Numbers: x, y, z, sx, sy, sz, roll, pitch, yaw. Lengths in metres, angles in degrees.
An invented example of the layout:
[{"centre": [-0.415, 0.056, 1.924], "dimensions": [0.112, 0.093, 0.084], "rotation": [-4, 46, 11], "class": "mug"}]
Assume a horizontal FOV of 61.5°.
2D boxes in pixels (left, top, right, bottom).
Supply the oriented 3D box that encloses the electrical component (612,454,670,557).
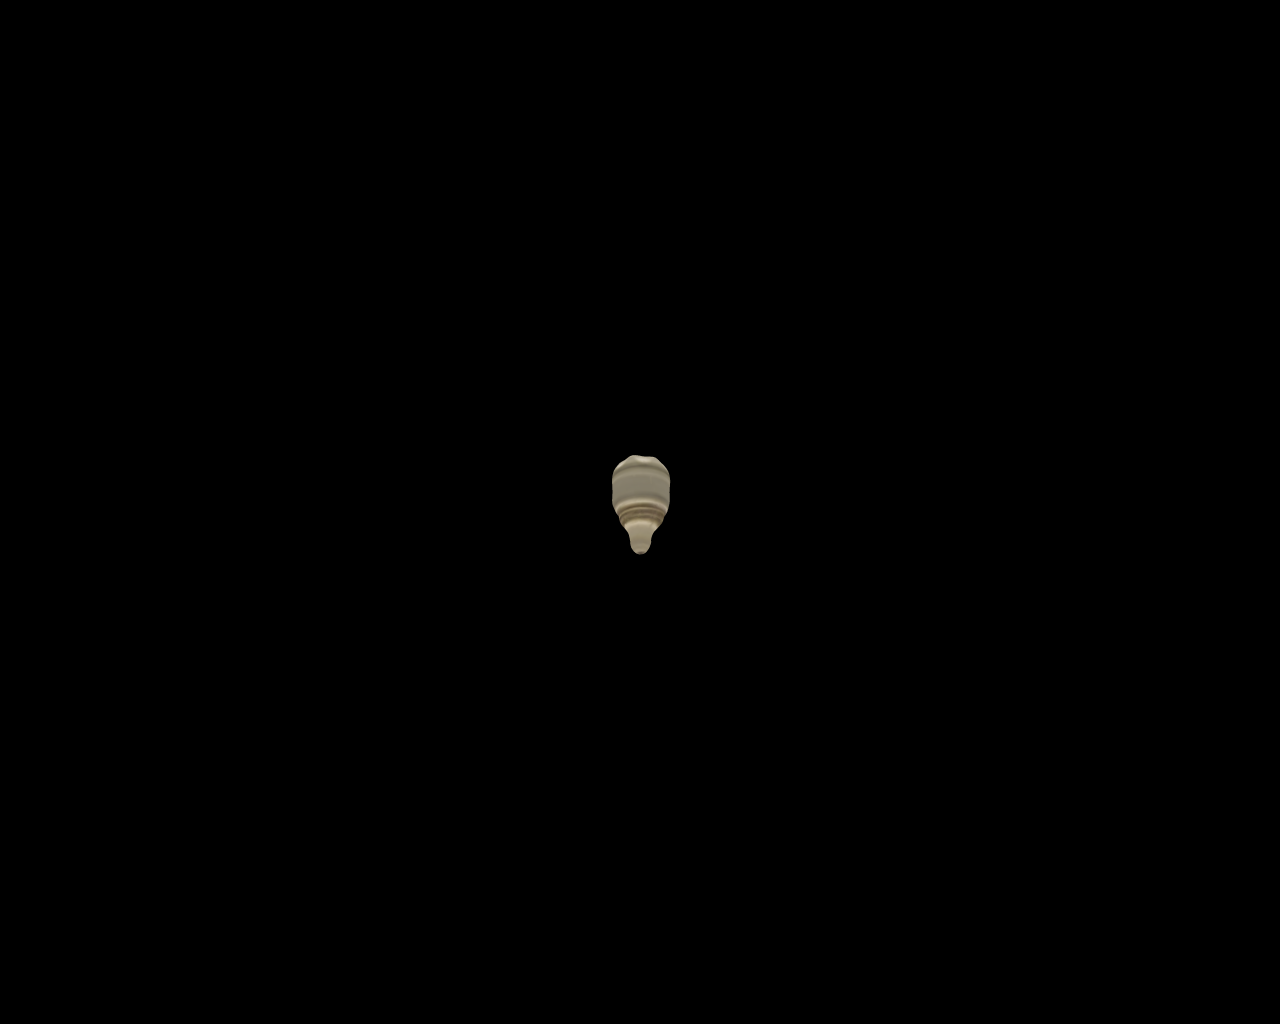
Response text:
[{"centre": [0.001, -0.003, 0.650], "dimensions": [0.035, 0.061, 0.035], "rotation": [0, -26, 0], "class": "electrical component"}]
